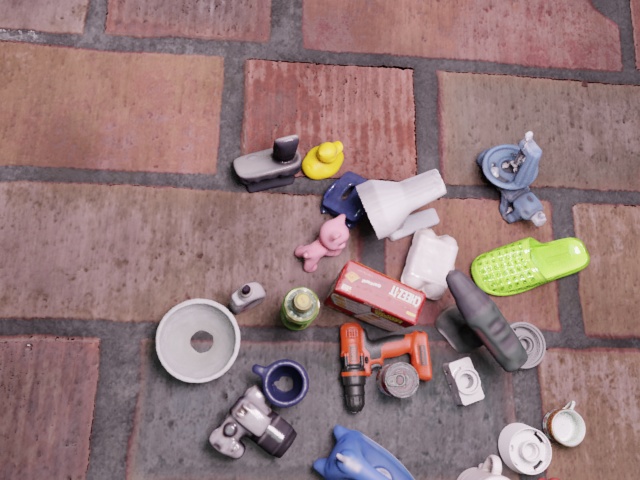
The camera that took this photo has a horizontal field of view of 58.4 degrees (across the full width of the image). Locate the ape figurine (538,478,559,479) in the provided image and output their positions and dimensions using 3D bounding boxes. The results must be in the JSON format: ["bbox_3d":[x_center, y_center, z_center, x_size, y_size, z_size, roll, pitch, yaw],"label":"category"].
[{"bbox_3d":[0.480,0.527,1.153,0.076,0.092,0.078,45,76,6],"label":"ape figurine"}]

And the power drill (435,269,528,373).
[{"bbox_3d":[0.310,0.168,1.163,0.076,0.208,0.229,-40,83,-13],"label":"power drill"}]

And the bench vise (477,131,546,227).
[{"bbox_3d":[0.447,-0.141,1.246,0.121,0.219,0.207,-43,84,-13],"label":"bench vise"}]

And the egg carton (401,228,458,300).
[{"bbox_3d":[0.241,0.052,1.255,0.107,0.069,0.150,19,75,-1],"label":"egg carton"}]

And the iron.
[{"bbox_3d":[0.121,0.470,1.105,0.258,0.141,0.119,31,75,2],"label":"iron"}]

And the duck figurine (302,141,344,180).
[{"bbox_3d":[0.009,-0.186,1.280,0.105,0.086,0.077,-32,81,-12],"label":"duck figurine"}]

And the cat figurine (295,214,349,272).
[{"bbox_3d":[0.011,0.004,1.218,0.128,0.117,0.067,-35,82,-13],"label":"cat figurine"}]

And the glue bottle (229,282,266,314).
[{"bbox_3d":[-0.147,0.111,1.147,0.078,0.173,0.037,-33,81,-12],"label":"glue bottle"}]

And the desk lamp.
[{"bbox_3d":[0.169,-0.075,1.204,0.203,0.213,0.118,-21,79,-10],"label":"desk lamp"}]

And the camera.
[{"bbox_3d":[-0.125,0.377,1.123,0.137,0.100,0.143,38,76,4],"label":"camera"}]

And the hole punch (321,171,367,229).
[{"bbox_3d":[0.064,-0.092,1.261,0.101,0.091,0.109,37,76,4],"label":"hole punch"}]

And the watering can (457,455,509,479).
[{"bbox_3d":[0.335,0.508,1.090,0.101,0.194,0.173,-14,78,-9],"label":"watering can"}]

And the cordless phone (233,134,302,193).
[{"bbox_3d":[-0.110,-0.178,1.215,0.148,0.185,0.094,-18,79,-10],"label":"cordless phone"}]

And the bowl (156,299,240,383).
[{"bbox_3d":[-0.244,0.206,1.165,0.167,0.074,0.167,1,76,-5],"label":"bowl"}]

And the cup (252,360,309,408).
[{"bbox_3d":[-0.083,0.283,1.153,0.117,0.095,0.092,25,75,1],"label":"cup"}]
